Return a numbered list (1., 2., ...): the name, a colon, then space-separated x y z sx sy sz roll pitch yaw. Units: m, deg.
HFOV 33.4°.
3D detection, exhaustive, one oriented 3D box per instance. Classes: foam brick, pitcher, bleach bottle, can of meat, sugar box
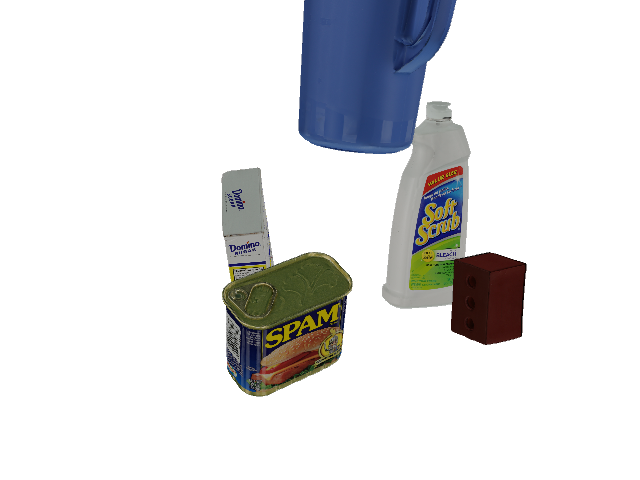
1. foam brick: 0.165 0.057 1.051 0.051 0.078 0.053 -11 19 -35
2. pitcher: 0.050 -0.203 0.957 0.145 0.243 0.149 8 14 6
3. bleach bottle: 0.133 -0.045 1.322 0.102 0.251 0.068 -4 17 -17
4. can of meat: -0.028 0.069 0.859 0.101 0.084 0.057 -21 46 -26
5. sugar box: -0.071 0.021 1.087 0.048 0.093 0.176 -7 -44 1
